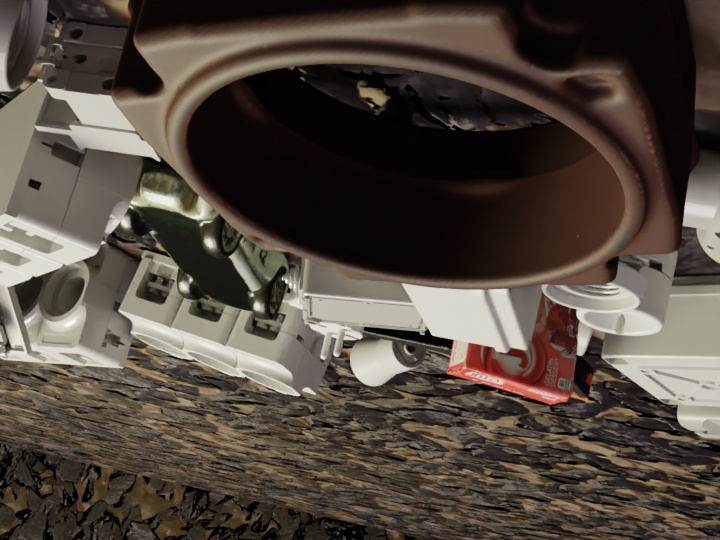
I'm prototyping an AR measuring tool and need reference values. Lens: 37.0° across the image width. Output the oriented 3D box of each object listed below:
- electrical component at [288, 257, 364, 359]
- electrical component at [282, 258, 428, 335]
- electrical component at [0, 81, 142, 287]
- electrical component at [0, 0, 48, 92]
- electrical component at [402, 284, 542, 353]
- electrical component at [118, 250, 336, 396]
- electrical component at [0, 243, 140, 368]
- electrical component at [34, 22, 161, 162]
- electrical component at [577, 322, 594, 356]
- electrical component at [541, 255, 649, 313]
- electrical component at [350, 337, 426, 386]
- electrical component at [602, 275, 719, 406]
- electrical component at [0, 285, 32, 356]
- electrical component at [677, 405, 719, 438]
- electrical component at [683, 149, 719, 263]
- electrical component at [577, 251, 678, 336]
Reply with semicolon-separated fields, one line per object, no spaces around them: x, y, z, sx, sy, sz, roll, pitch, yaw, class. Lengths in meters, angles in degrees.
-0.013;0.025;0.750;0.047;0.075;0.083;22;160;-25;electrical component
0.000;0.000;0.675;0.096;0.061;0.061;5;162;-1;electrical component
-0.191;-0.048;0.633;0.062;0.089;0.150;25;158;-31;electrical component
-0.177;-0.114;0.484;0.057;0.058;0.078;18;161;-5;electrical component
0.068;-0.007;0.598;0.057;0.078;0.113;10;162;18;electrical component
-0.104;0.046;0.857;0.150;0.061;0.089;16;164;22;electrical component
-0.259;0.027;0.900;0.150;0.089;0.062;0;158;34;electrical component
-0.125;-0.090;0.541;0.081;0.042;0.063;8;160;10;electrical component
0.124;0.028;0.723;0.065;0.044;0.044;16;162;6;electrical component
0.127;-0.012;0.576;0.058;0.057;0.078;13;162;1;electrical component
0.026;0.072;0.919;0.044;0.044;0.065;22;155;-25;electrical component
0.227;0.048;0.687;0.109;0.056;0.109;-3;156;39;electrical component
-0.305;0.012;0.820;0.079;0.121;0.063;2;-157;31;electrical component
0.275;0.095;0.793;0.078;0.058;0.057;28;159;-37;electrical component
0.168;-0.036;0.499;0.079;0.043;0.077;10;161;8;electrical component
0.156;0.009;0.633;0.055;0.047;0.055;12;162;4;electrical component
